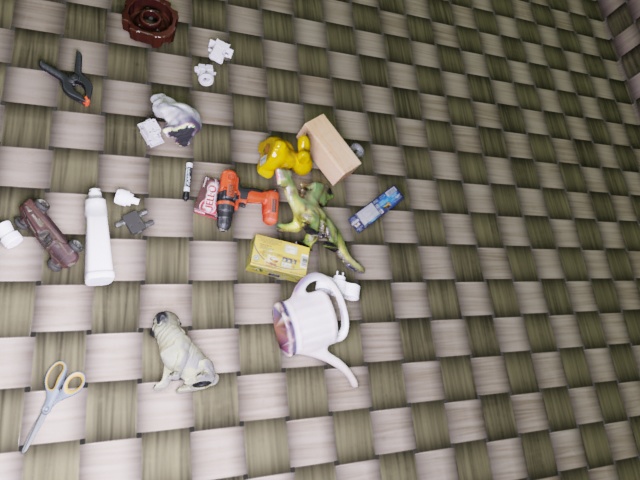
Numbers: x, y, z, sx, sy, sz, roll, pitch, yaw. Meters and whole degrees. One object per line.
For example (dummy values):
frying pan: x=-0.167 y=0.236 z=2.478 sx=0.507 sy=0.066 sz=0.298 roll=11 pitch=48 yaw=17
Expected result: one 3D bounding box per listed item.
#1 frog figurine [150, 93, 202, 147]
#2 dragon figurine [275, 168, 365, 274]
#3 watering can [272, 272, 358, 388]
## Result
frog figurine: x=-0.424 y=-0.375 z=1.522 sx=0.137 sy=0.121 sz=0.162 roll=9 pitch=52 yaw=-55
dragon figurine: x=0.005 y=-0.080 z=1.587 sx=0.405 sy=0.121 sz=0.248 roll=35 pitch=50 yaw=-30
watering can: x=-0.011 y=0.269 z=1.442 sx=0.225 sy=0.103 sz=0.349 roll=-12 pitch=85 yaw=-24
